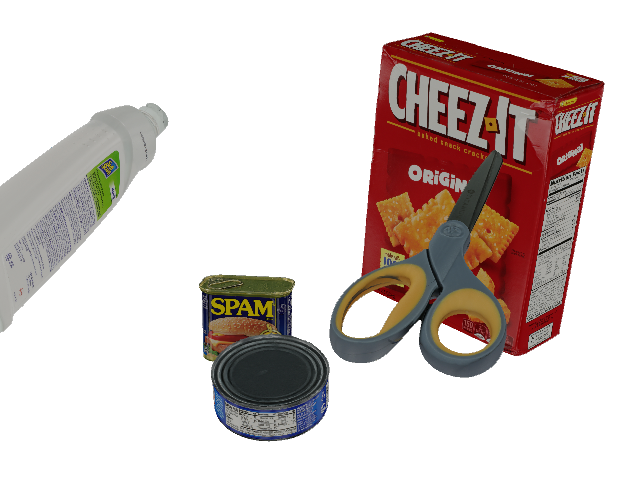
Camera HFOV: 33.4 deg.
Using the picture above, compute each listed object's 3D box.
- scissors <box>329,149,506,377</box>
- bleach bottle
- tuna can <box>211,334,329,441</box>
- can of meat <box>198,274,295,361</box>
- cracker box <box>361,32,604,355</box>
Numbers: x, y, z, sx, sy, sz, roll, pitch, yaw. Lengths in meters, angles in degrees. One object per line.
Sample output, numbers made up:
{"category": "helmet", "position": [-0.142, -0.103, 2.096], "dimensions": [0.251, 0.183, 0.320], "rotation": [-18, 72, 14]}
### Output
{"category": "scissors", "position": [0.084, 0.010, 0.578], "dimensions": [0.096, 0.016, 0.201], "rotation": [25, 45, 30]}
{"category": "bleach bottle", "position": [-0.224, -0.037, 0.949], "dimensions": [0.068, 0.103, 0.250], "rotation": [27, 52, 20]}
{"category": "tuna can", "position": [-0.036, 0.107, 0.777], "dimensions": [0.086, 0.034, 0.086], "rotation": [-1, 31, 0]}
{"category": "can of meat", "position": [-0.080, 0.086, 1.165], "dimensions": [0.102, 0.084, 0.057], "rotation": [2, 15, 6]}
{"category": "cracker box", "position": [0.118, -0.037, 0.838], "dimensions": [0.164, 0.214, 0.071], "rotation": [25, 33, 37]}
